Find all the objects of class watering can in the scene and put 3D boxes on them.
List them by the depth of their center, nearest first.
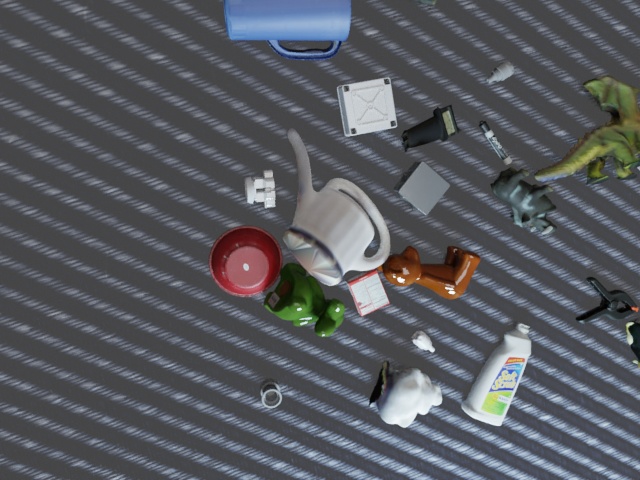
[{"bbox_3d":[0.003,-0.055,1.083,0.346,0.103,0.228,45,59,-9],"label":"watering can"}]

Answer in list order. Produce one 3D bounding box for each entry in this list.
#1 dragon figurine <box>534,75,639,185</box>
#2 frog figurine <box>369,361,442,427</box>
[{"bbox_3d":[0.668,-0.264,1.200,0.411,0.120,0.245,-5,76,-11],"label":"dragon figurine"},{"bbox_3d":[0.209,0.365,1.194,0.159,0.121,0.139,18,77,-2],"label":"frog figurine"}]
